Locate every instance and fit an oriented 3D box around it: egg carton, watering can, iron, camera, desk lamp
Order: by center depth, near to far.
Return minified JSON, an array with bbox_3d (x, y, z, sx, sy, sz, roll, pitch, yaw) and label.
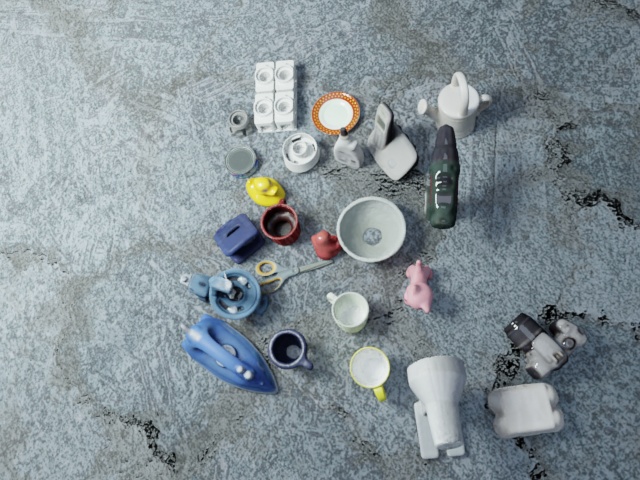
[{"bbox_3d":[0.253,0.353,1.195,0.118,0.214,0.203,-8,72,6],"label":"desk lamp"},{"bbox_3d":[0.443,0.368,1.239,0.150,0.069,0.107,-11,72,5],"label":"egg carton"},{"bbox_3d":[0.489,0.216,1.262,0.143,0.101,0.136,-41,72,-5],"label":"camera"},{"bbox_3d":[-0.211,0.272,1.323,0.257,0.141,0.119,32,80,16],"label":"iron"},{"bbox_3d":[0.331,-0.331,1.401,0.173,0.194,0.101,-30,71,-1],"label":"watering can"}]

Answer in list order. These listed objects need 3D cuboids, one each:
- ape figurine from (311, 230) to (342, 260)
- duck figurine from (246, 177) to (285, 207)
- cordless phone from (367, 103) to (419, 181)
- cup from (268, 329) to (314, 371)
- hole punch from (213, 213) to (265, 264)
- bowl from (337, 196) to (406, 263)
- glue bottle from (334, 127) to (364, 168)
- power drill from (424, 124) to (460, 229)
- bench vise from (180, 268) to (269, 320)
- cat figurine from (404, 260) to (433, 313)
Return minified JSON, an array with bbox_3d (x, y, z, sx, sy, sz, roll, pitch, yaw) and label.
[{"bbox_3d":[0.013,0.005,1.398,0.077,0.092,0.076,25,78,15],"label":"ape figurine"},{"bbox_3d":[-0.145,-0.135,1.466,0.104,0.086,0.077,25,78,15],"label":"duck figurine"},{"bbox_3d":[0.178,-0.242,1.400,0.094,0.185,0.147,-36,72,-3],"label":"cordless phone"},{"bbox_3d":[-0.057,0.265,1.328,0.117,0.095,0.092,34,81,16],"label":"cup"},{"bbox_3d":[-0.209,-0.008,1.434,0.109,0.091,0.101,-40,72,-5],"label":"hole punch"},{"bbox_3d":[0.127,-0.018,1.398,0.167,0.075,0.167,-2,73,8],"label":"bowl"},{"bbox_3d":[0.067,-0.235,1.420,0.078,0.173,0.037,22,78,14],"label":"glue bottle"},{"bbox_3d":[0.285,-0.125,1.337,0.075,0.208,0.230,1,73,9],"label":"power drill"},{"bbox_3d":[-0.237,0.123,1.331,0.207,0.220,0.121,-3,73,7],"label":"bench vise"},{"bbox_3d":[0.228,0.109,1.322,0.067,0.118,0.128,2,74,9],"label":"cat figurine"}]
